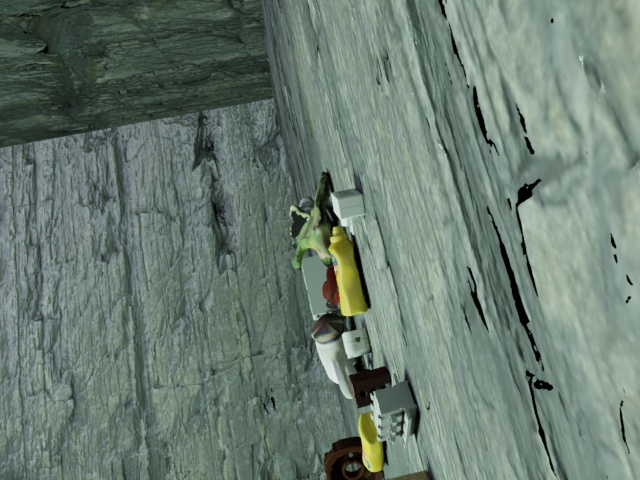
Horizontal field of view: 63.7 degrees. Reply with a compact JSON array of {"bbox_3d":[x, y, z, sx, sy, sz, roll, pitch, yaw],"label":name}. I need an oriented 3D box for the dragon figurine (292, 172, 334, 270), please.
[{"bbox_3d":[0.004,-0.069,1.379,0.420,0.122,0.237,-91,12,-53],"label":"dragon figurine"}]

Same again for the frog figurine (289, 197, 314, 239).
[{"bbox_3d":[-0.029,-0.083,1.749,0.162,0.122,0.136,-36,-70,-56],"label":"frog figurine"}]

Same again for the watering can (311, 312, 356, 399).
[{"bbox_3d":[0.052,0.313,1.513,0.352,0.104,0.222,-94,-16,-75],"label":"watering can"}]
